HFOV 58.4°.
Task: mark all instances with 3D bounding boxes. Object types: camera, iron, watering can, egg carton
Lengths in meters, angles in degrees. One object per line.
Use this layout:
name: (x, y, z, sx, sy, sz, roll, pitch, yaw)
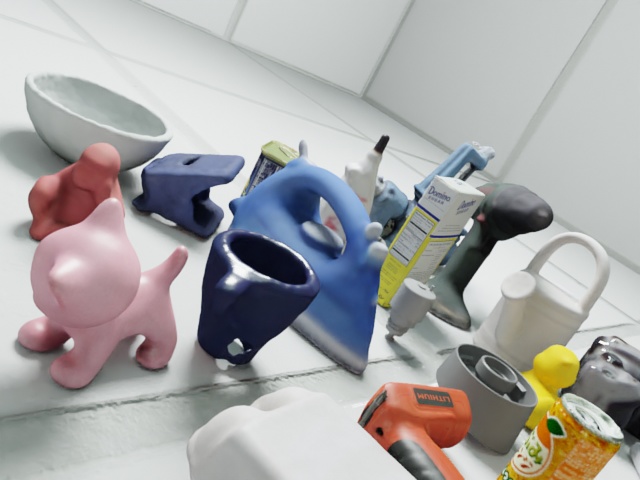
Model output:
camera: (0.387, 0.195, 0.716, 0.136, 0.101, 0.144, 36, 20, 20)
iron: (0.006, 0.002, 0.609, 0.119, 0.141, 0.257, 11, 25, -42)
watering can: (0.285, 0.080, 0.724, 0.100, 0.194, 0.173, 37, 20, 23)
egg carton: (-0.003, 0.150, 0.322, 0.150, 0.069, 0.107, 38, 21, 27)

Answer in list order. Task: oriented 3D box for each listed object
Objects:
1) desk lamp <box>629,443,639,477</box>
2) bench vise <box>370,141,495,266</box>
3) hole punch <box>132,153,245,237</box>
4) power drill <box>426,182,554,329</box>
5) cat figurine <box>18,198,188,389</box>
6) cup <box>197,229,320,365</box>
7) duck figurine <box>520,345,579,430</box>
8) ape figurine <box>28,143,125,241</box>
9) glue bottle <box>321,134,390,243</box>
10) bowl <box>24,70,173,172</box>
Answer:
desk lamp: (0.428, 0.211, 0.557, 0.118, 0.213, 0.203, 30, 19, 4)
bench vise: (0.181, -0.070, 0.926, 0.208, 0.219, 0.121, 12, 25, -40)
hole punch: (-0.147, -0.069, 0.655, 0.101, 0.091, 0.108, 26, 19, -7)
power drill: (0.224, 0.012, 0.790, 0.076, 0.208, 0.229, 26, 19, -7)
cat figurine: (-0.136, 0.030, 0.371, 0.067, 0.117, 0.128, 37, 20, 24)
cup: (-0.063, 0.055, 0.447, 0.091, 0.095, 0.118, 32, 19, 9)
duck figurine: (0.255, 0.160, 0.642, 0.077, 0.086, 0.105, 31, 19, 8)
ape figurine: (-0.205, -0.043, 0.503, 0.078, 0.092, 0.076, 28, 19, -2)
glue bottle: (0.055, -0.078, 0.839, 0.078, 0.173, 0.037, 19, 21, -26)
bowl: (-0.262, -0.126, 0.665, 0.167, 0.074, 0.167, 26, 19, -9)
